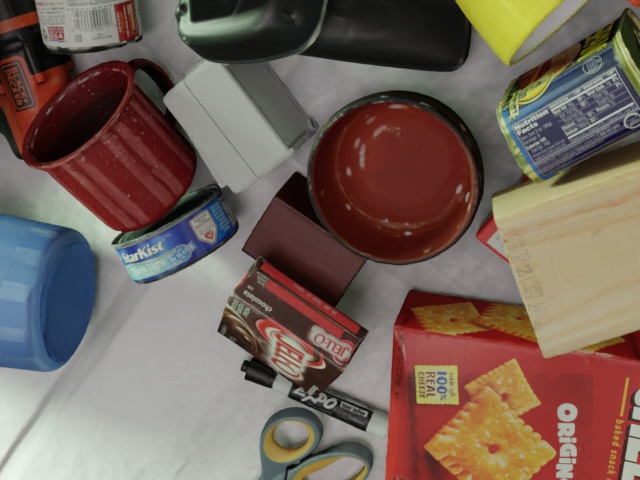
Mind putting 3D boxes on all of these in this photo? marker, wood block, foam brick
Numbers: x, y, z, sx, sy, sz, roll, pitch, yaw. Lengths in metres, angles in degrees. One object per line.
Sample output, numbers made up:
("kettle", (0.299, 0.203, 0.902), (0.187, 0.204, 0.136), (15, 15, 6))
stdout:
("marker", (-0.004, 0.118, 0.802), (0.121, 0.020, 0.020), (22, 116, 8))
("wood block", (0.212, -0.014, 0.615), (0.206, 0.090, 0.090), (-20, 97, 11))
("foam brick", (-0.005, 0.001, 0.736), (0.078, 0.053, 0.051), (35, 117, 2))

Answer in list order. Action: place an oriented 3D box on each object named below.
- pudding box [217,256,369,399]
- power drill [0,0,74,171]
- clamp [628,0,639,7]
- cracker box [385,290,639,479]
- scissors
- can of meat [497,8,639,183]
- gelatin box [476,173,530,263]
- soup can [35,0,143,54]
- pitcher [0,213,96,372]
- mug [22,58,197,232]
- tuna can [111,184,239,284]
("pudding box", (-0.022, 0.063, 0.741), (0.090, 0.039, 0.113), (35, 162, 2))
("power drill", (-0.270, -0.123, 0.768), (0.188, 0.057, 0.184), (-12, 104, 22))
("clamp", (0.254, -0.176, 0.591), (0.120, 0.039, 0.172), (45, 124, -11))
("cracker box", (0.153, 0.133, 0.729), (0.214, 0.072, 0.164), (8, 114, 14))
("scissors", (-0.054, 0.187, 0.842), (0.202, 0.016, 0.096), (-22, 115, 25))
("can of meat", (0.156, -0.084, 0.625), (0.084, 0.102, 0.057), (-30, 100, 28))
("gelatin box", (0.159, -0.005, 0.695), (0.089, 0.030, 0.073), (38, 116, 0))
("soup can", (-0.156, -0.179, 0.703), (0.069, 0.068, 0.102), (1, 112, 17))
("pitcher", (-0.298, 0.034, 0.811), (0.243, 0.149, 0.145), (8, 99, 10))
("mug", (-0.133, -0.069, 0.721), (0.093, 0.117, 0.081), (-2, 143, 39))
("tuna can", (-0.100, -0.004, 0.746), (0.086, 0.086, 0.034), (-21, 105, 24))
